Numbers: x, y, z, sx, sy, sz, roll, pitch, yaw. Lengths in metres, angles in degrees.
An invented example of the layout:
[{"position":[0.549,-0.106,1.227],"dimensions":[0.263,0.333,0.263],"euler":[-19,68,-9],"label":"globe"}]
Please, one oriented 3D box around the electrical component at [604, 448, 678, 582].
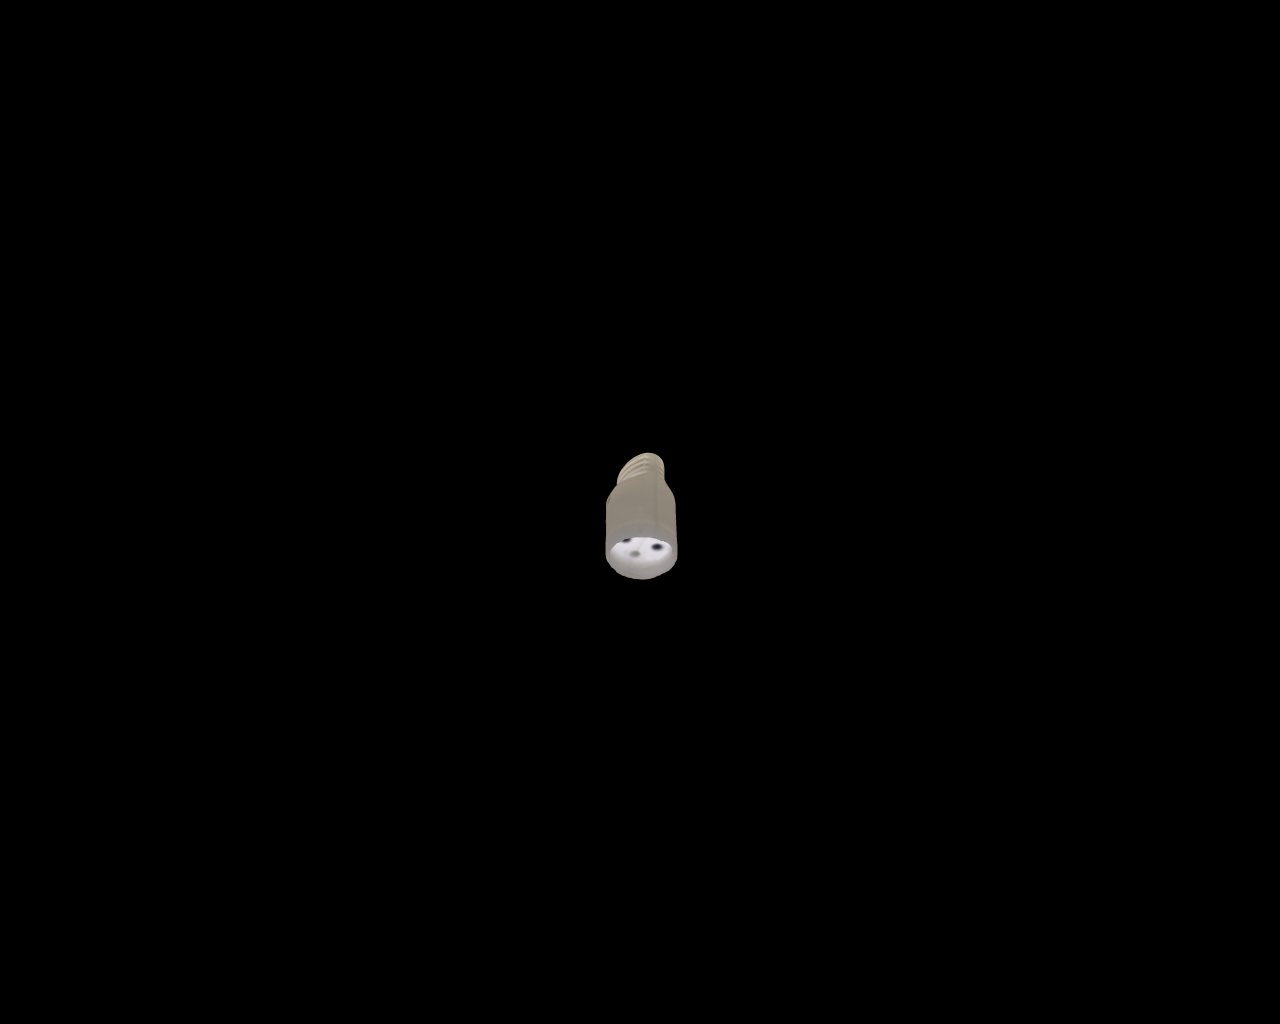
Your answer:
[{"position":[0.001,-0.003,0.650],"dimensions":[0.043,0.081,0.043],"euler":[0,-41,0],"label":"electrical component"}]
